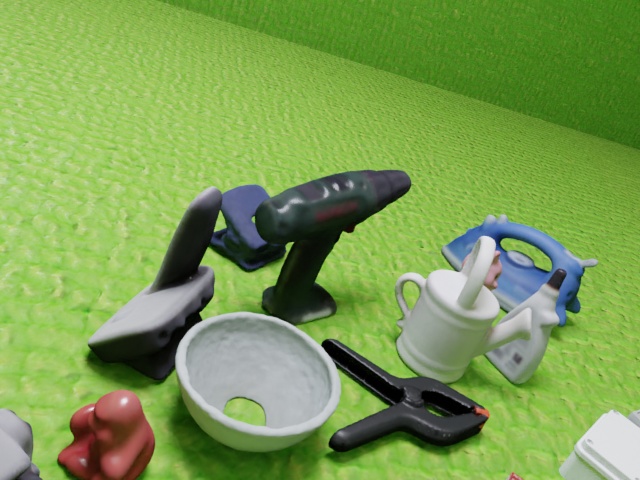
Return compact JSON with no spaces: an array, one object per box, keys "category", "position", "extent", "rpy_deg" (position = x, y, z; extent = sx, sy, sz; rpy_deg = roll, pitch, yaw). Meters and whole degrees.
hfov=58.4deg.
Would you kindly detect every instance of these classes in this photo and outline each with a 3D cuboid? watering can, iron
[{"category":"watering can","position":[0.187,0.084,0.743],"extent":[0.173,0.194,0.101],"rpy_deg":[15,28,-11]},{"category":"iron","position":[0.341,0.032,0.997],"extent":[0.257,0.141,0.119],"rpy_deg":[37,32,27]}]

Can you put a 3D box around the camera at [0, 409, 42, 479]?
[{"category":"camera","position":[-0.227,0.189,0.372],"extent":[0.136,0.101,0.143],"rpy_deg":[29,29,16]}]

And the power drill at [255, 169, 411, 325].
[{"category":"power drill","position":[0.007,0.003,0.749],"extent":[0.230,0.208,0.075],"rpy_deg":[-9,39,-43]}]

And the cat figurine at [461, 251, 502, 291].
[{"category":"cat figurine","position":[0.239,0.062,0.899],"extent":[0.067,0.118,0.128],"rpy_deg":[38,32,29]}]

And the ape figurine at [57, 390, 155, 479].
[{"category":"ape figurine","position":[-0.171,0.160,0.473],"extent":[0.076,0.092,0.077],"rpy_deg":[5,31,-27]}]

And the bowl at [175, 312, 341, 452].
[{"category":"bowl","position":[-0.067,0.152,0.575],"extent":[0.167,0.075,0.167],"rpy_deg":[16,28,-9]}]

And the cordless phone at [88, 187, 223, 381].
[{"category":"cordless phone","position":[-0.161,0.037,0.599],"extent":[0.094,0.185,0.148],"rpy_deg":[22,28,3]}]

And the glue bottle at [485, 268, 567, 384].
[{"category":"glue bottle","position":[0.291,0.112,0.786],"extent":[0.037,0.173,0.078],"rpy_deg":[0,34,-34]}]

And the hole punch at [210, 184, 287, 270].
[{"category":"hole punch","position":[-0.096,-0.022,0.849],"extent":[0.101,0.091,0.109],"rpy_deg":[32,30,20]}]
